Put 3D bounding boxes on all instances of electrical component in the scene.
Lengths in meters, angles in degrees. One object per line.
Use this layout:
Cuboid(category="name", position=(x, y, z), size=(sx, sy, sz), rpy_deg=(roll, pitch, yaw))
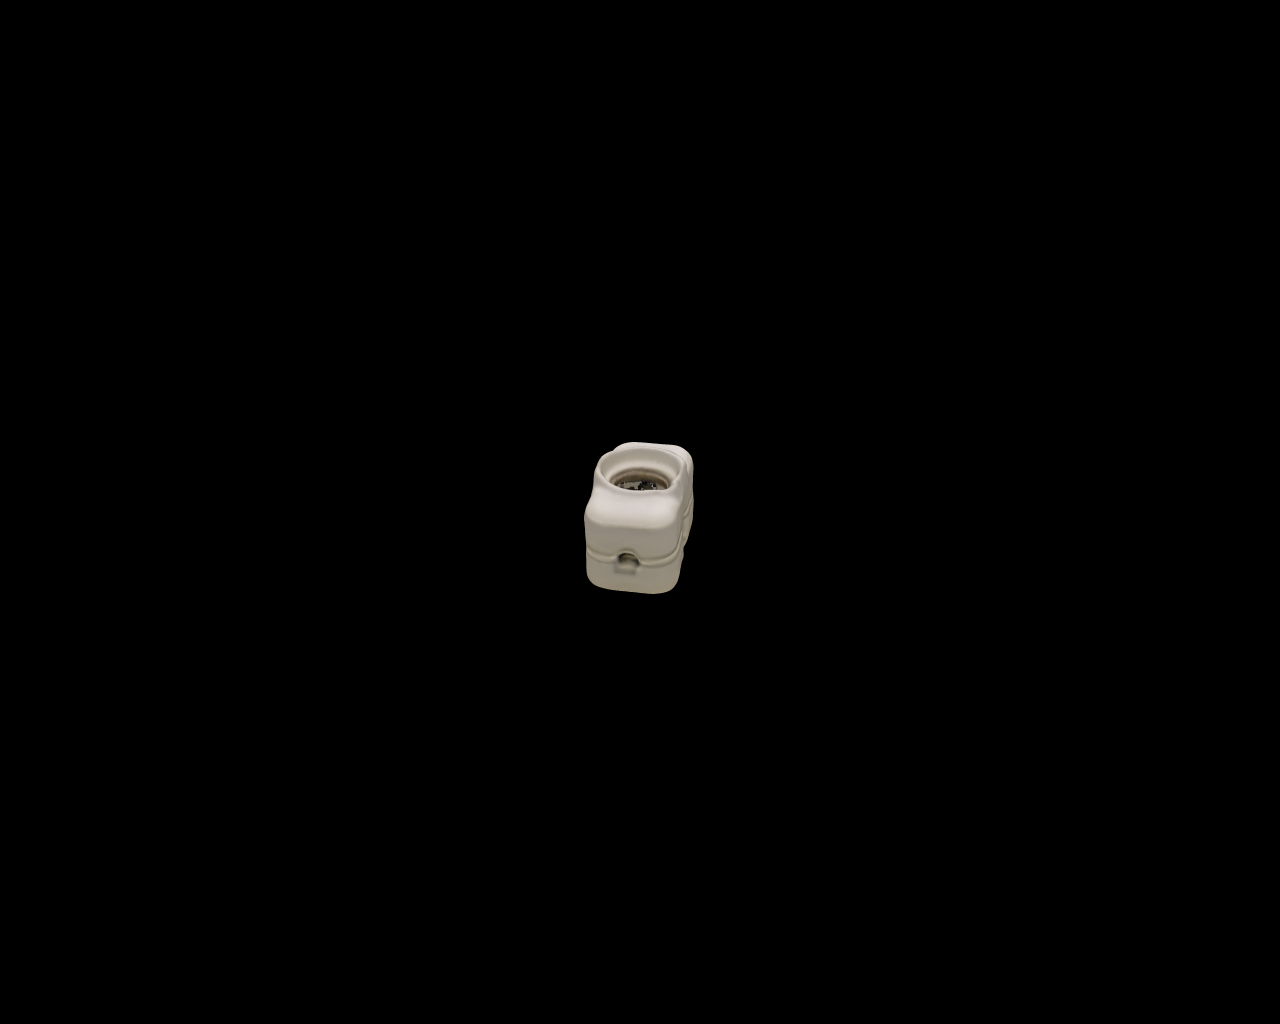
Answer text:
Cuboid(category="electrical component", position=(0.001, -0.003, 0.650), size=(0.054, 0.059, 0.095), rpy_deg=(6, 33, 9))
